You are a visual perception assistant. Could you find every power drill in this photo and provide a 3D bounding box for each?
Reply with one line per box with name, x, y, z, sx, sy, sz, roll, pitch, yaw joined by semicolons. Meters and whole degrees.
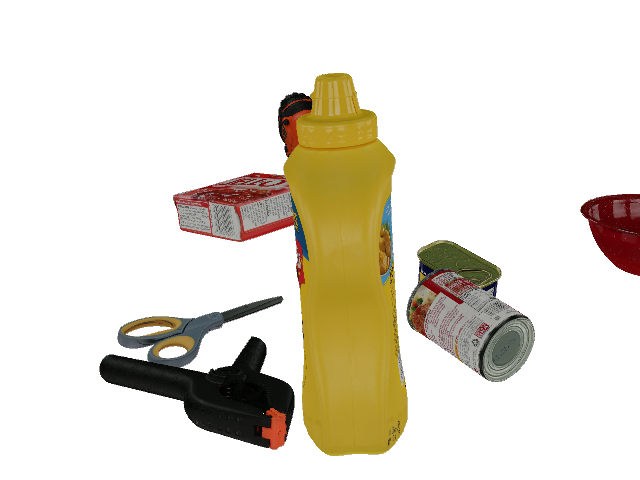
power drill;-0.007;-0.047;1.069;0.057;0.188;0.184;-10;21;-3

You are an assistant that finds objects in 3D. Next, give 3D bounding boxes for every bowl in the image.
bowl;0.337;-0.001;1.052;0.162;0.055;0.162;0;17;0

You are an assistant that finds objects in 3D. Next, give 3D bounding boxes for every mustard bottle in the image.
mustard bottle;0.013;0.009;0.561;0.058;0.192;0.096;-2;18;5

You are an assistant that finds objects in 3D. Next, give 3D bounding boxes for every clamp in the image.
clamp;-0.077;0.128;0.934;0.164;0.036;0.210;-8;16;-36

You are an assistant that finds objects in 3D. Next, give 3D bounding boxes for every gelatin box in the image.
gelatin box;-0.052;-0.026;0.760;0.073;0.030;0.089;-18;16;-33

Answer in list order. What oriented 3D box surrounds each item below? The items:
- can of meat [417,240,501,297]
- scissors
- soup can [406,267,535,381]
can of meat;0.160;0.061;1.258;0.057;0.084;0.102;-23;39;-34
scissors;-0.115;0.098;1.149;0.201;0.016;0.096;-7;31;-24
soup can;0.137;0.077;0.979;0.068;0.068;0.102;0;23;-39
